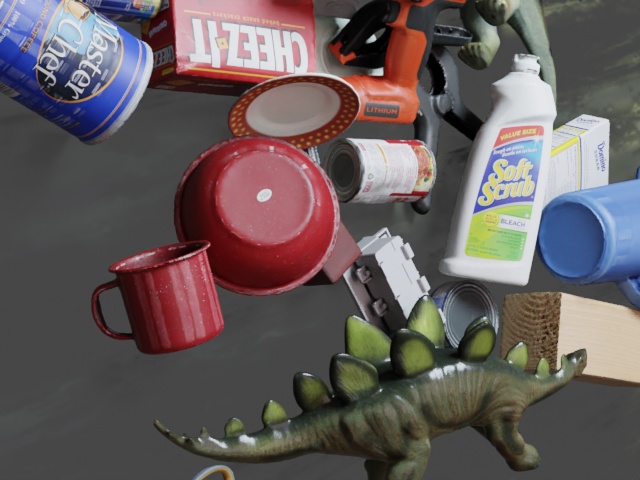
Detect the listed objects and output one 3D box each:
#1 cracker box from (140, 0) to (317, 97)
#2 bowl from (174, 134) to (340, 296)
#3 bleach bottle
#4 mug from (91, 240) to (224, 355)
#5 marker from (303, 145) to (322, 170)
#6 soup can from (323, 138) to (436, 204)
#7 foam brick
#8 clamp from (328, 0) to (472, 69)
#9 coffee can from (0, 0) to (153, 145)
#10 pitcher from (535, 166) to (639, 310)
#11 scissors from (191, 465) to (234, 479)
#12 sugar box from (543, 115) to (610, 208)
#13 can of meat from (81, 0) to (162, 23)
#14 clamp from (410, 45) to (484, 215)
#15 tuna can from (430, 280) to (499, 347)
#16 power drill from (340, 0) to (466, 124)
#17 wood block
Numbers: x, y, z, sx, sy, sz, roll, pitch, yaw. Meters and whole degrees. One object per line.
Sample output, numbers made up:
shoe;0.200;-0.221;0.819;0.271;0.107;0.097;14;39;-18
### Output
cracker box;-0.088;-0.251;1.027;0.163;0.072;0.214;0;85;-37
bowl;-0.055;-0.032;0.998;0.162;0.055;0.162;3;74;-10
bleach bottle;0.200;-0.080;1.180;0.102;0.068;0.251;8;93;-3
mug;-0.145;0.055;0.952;0.117;0.093;0.081;-15;100;-6
marker;-0.011;-0.094;1.102;0.020;0.020;0.121;-14;93;-37
soup can;0.062;-0.073;1.124;0.102;0.069;0.068;-2;87;-36
foam brick;-0.007;0.001;1.074;0.051;0.053;0.078;-47;113;-30
clamp;0.092;-0.223;1.128;0.171;0.039;0.120;-30;134;-4
coffee can;-0.225;-0.157;0.889;0.140;0.103;0.102;32;67;-35
pitcher;0.372;0.000;1.287;0.242;0.149;0.145;-7;123;-44
scissors;-0.131;0.300;0.973;0.096;0.016;0.201;48;60;-24
sugar box;0.284;-0.080;1.291;0.175;0.048;0.093;-29;125;-38
can of meat;-0.193;-0.248;0.959;0.083;0.058;0.102;-1;86;-39
clamp;0.139;-0.151;1.209;0.164;0.036;0.210;-24;102;-36
tuna can;0.159;0.089;1.201;0.085;0.034;0.086;5;82;-36
power drill;0.063;-0.209;1.052;0.184;0.057;0.188;2;126;-30
wood block;0.321;0.123;1.284;0.205;0.090;0.091;12;78;-36
